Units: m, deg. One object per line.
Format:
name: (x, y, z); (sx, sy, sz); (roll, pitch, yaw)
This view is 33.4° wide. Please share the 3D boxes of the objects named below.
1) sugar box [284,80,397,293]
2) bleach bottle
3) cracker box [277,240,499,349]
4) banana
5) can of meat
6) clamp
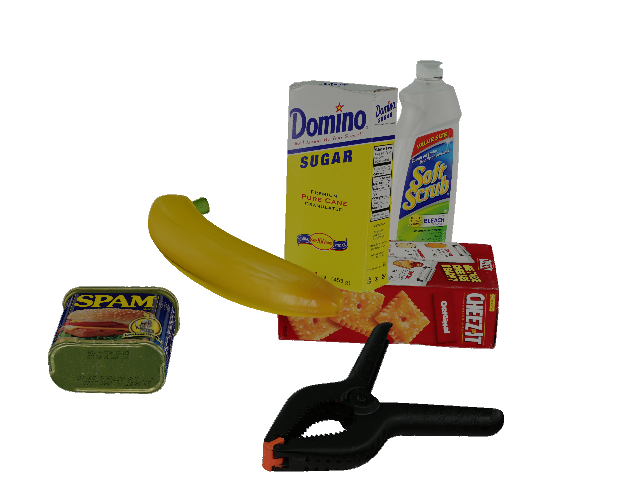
sugar box: (0.016, -0.049, 0.937); (0.093, 0.176, 0.048); (10, 17, 35)
bleach bottle: (0.114, -0.087, 1.271); (0.102, 0.251, 0.068); (-3, 19, -18)
cracker box: (0.072, 0.053, 1.104); (0.214, 0.072, 0.164); (3, 16, 6)
banana: (-0.063, 0.004, 0.684); (0.069, 0.037, 0.198); (-14, 29, -28)
can of meat: (-0.175, 0.085, 0.907); (0.102, 0.057, 0.084); (1, 30, -1)
clamp: (0.045, 0.152, 0.927); (0.209, 0.036, 0.165); (-25, 42, -37)
